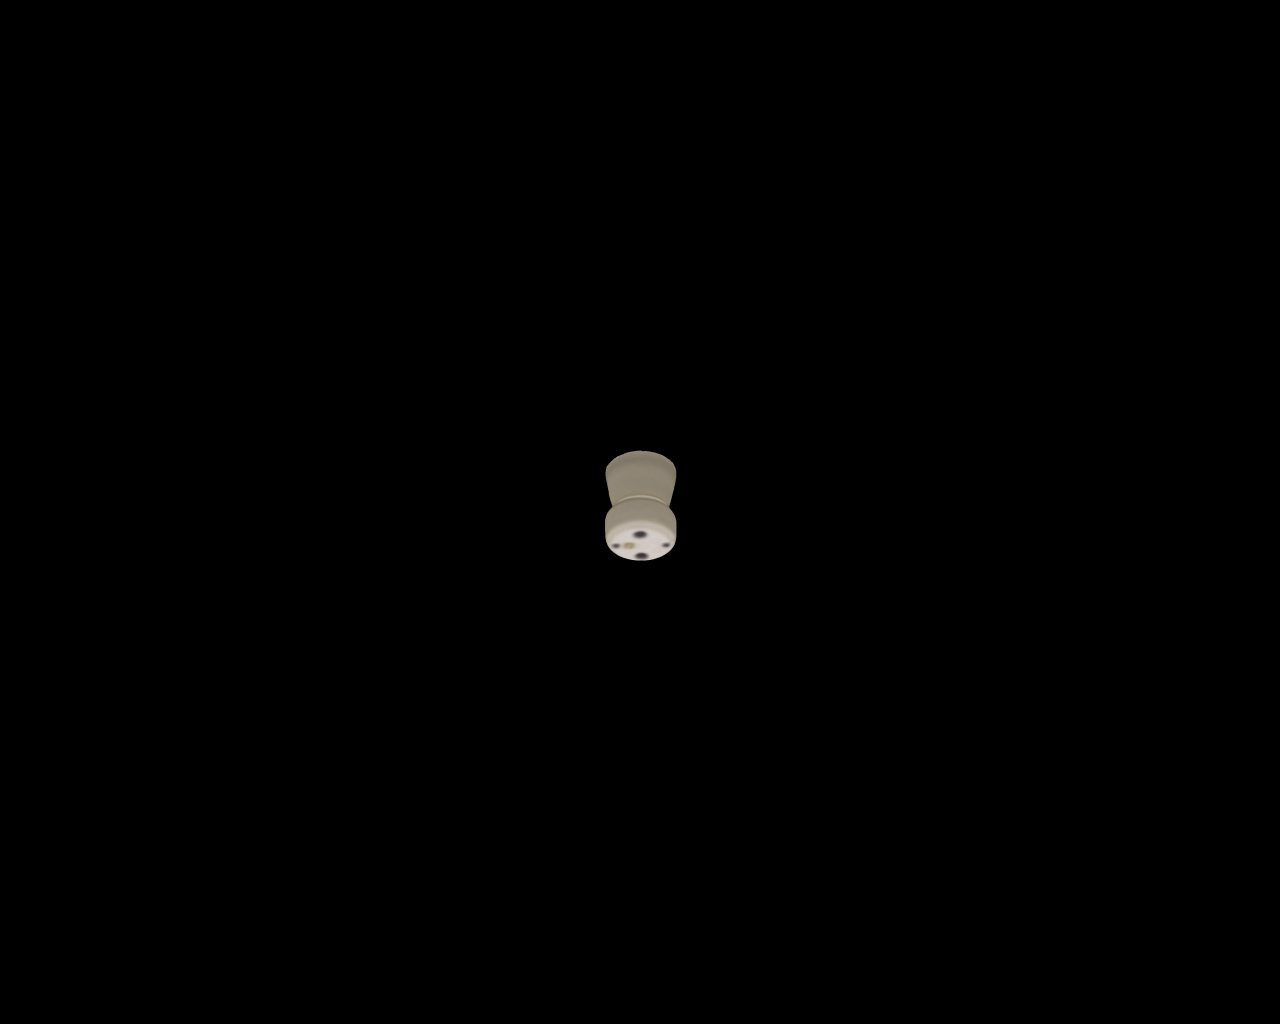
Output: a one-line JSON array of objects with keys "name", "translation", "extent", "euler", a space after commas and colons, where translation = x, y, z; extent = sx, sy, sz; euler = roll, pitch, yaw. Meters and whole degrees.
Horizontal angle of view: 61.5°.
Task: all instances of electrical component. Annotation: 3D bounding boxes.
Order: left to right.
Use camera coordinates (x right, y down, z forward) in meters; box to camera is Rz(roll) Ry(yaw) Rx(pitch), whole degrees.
[{"name": "electrical component", "translation": [0.001, -0.003, 0.650], "extent": [0.045, 0.055, 0.044], "euler": [0, -34, 0]}]
